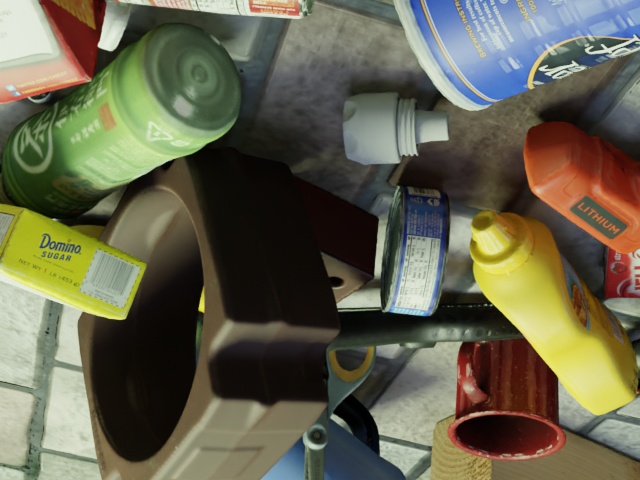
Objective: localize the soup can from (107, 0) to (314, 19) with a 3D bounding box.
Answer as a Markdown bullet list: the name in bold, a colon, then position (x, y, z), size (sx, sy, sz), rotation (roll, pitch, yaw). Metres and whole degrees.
- **soup can**: position (-0.052, -0.147, 0.523), size (0.102, 0.068, 0.068), rotation (6, 146, 3)

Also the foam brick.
- **foam brick**: position (-0.005, 0.001, 0.746), size (0.078, 0.051, 0.053), rotation (25, 143, -23)

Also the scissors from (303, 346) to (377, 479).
- **scissors**: position (0.013, 0.145, 0.845), size (0.096, 0.202, 0.016), rotation (-9, 162, -17)

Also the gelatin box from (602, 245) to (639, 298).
- **gelatin box**: position (0.231, 0.008, 0.723), size (0.073, 0.030, 0.089), rotation (1, 145, 11)

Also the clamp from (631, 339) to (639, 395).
- **clamp**: position (0.283, 0.085, 0.812), size (0.120, 0.039, 0.171), rotation (6, 158, -5)

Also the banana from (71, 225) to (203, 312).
- **banana**: position (-0.125, 0.027, 0.827), size (0.197, 0.037, 0.070), rotation (20, 158, -16)

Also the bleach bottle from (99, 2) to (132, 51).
- **bleach bottle**: position (-0.224, -0.154, 0.556), size (0.250, 0.068, 0.103), rotation (20, 145, -21)

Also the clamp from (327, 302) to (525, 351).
- **clamp**: position (0.063, 0.062, 0.800), size (0.209, 0.036, 0.165), rotation (-1, 179, -20)

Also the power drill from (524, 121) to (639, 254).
- **power drill**: position (0.209, -0.068, 0.591), size (0.184, 0.057, 0.188), rotation (31, 140, -31)

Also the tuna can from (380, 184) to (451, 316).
- **tuna can**: position (0.063, 0.007, 0.710), size (0.033, 0.086, 0.086), rotation (7, 146, -2)

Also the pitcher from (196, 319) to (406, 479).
- **pitcher**: position (-0.049, 0.170, 0.897), size (0.242, 0.149, 0.145), rotation (43, 92, -19)

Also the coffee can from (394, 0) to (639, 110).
- **coffee can**: position (0.116, -0.129, 0.481), size (0.141, 0.102, 0.102), rotation (-17, 139, 33)

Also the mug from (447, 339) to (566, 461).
- **mug**: position (0.144, 0.118, 0.858), size (0.093, 0.081, 0.117), rotation (-20, 137, 35)

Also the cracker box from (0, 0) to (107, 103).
- **cracker box**: position (-0.213, -0.147, 0.459), size (0.164, 0.072, 0.213), rotation (-12, 137, 12)

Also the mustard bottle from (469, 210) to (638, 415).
- **mustard bottle**: position (0.153, 0.039, 0.726), size (0.058, 0.096, 0.191), rotation (-28, 134, 19)

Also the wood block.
- **wood block**: position (0.212, 0.236, 1.013), size (0.205, 0.090, 0.090), rotation (25, 143, -24)

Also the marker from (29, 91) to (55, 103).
- **marker**: position (-0.170, -0.095, 0.613), size (0.020, 0.020, 0.121), rotation (12, 179, -6)

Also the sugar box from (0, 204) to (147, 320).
- **sugar box**: position (-0.198, 0.007, 0.699), size (0.093, 0.048, 0.177), rotation (29, 170, -38)
